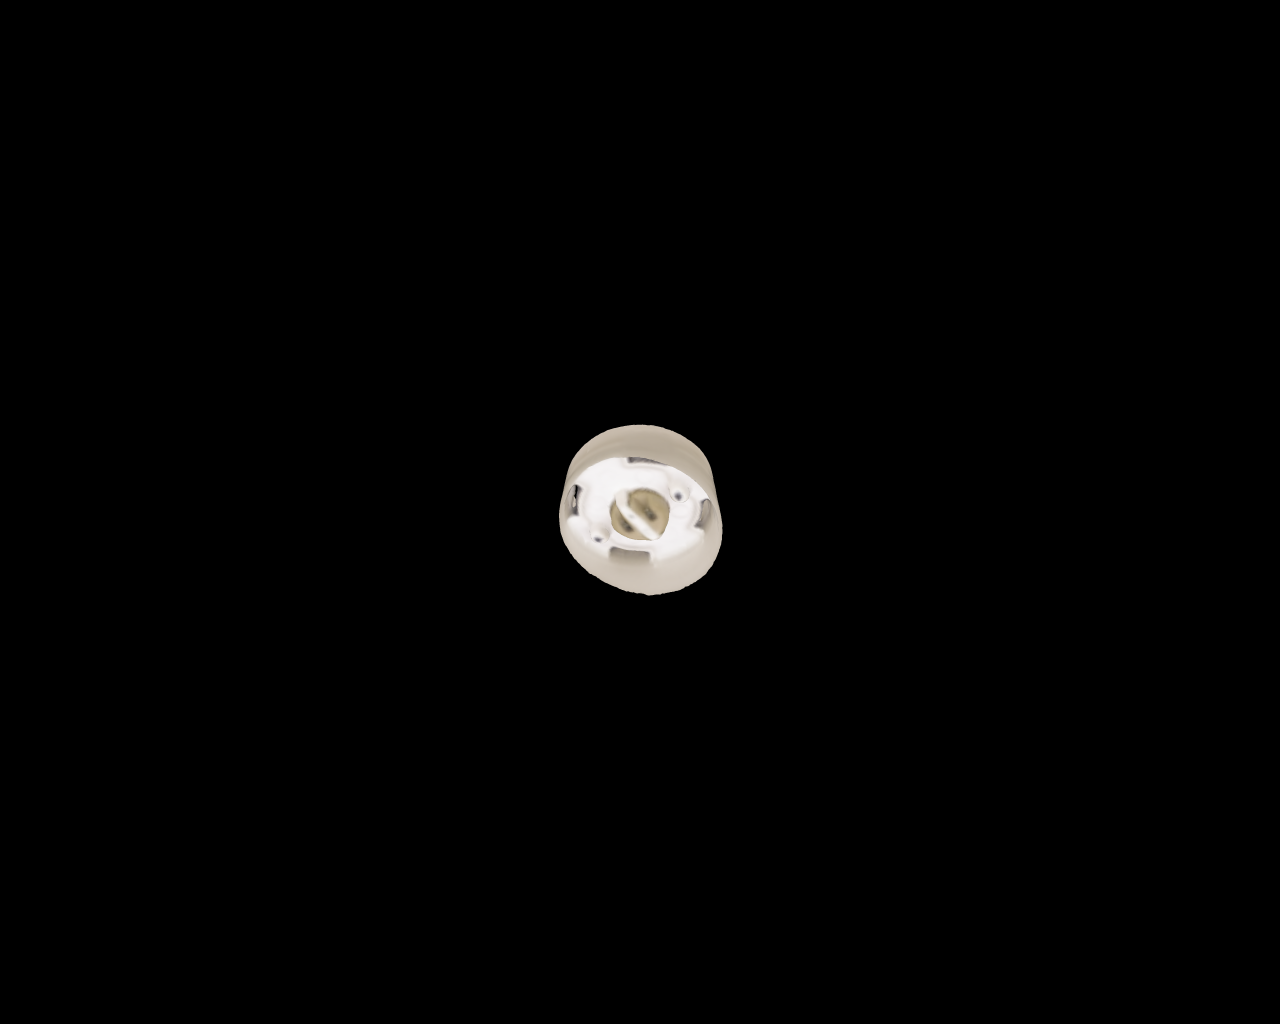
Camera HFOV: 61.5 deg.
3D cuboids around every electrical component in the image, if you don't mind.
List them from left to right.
[{"bbox_3d":[0.001,-0.003,0.650,0.099,0.099,0.064,0,44,0],"label":"electrical component"}]
